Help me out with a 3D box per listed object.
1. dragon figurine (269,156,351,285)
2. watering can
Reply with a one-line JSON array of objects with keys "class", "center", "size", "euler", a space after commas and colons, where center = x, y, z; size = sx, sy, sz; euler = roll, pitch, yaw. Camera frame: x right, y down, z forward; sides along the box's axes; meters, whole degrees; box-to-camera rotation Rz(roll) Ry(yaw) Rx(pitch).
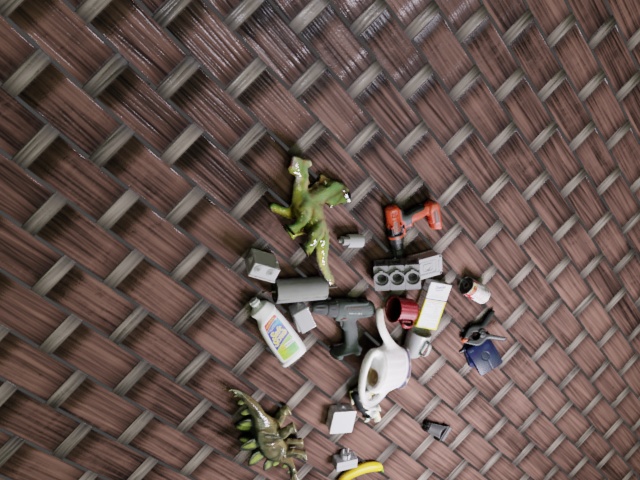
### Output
[{"class": "dragon figurine", "center": [0.005, -0.078, 1.555], "size": [0.245, 0.404, 0.123], "euler": [-43, 28, -12]}, {"class": "watering can", "center": [0.227, 0.400, 1.763], "size": [0.224, 0.347, 0.104], "euler": [8, 5, -44]}]
